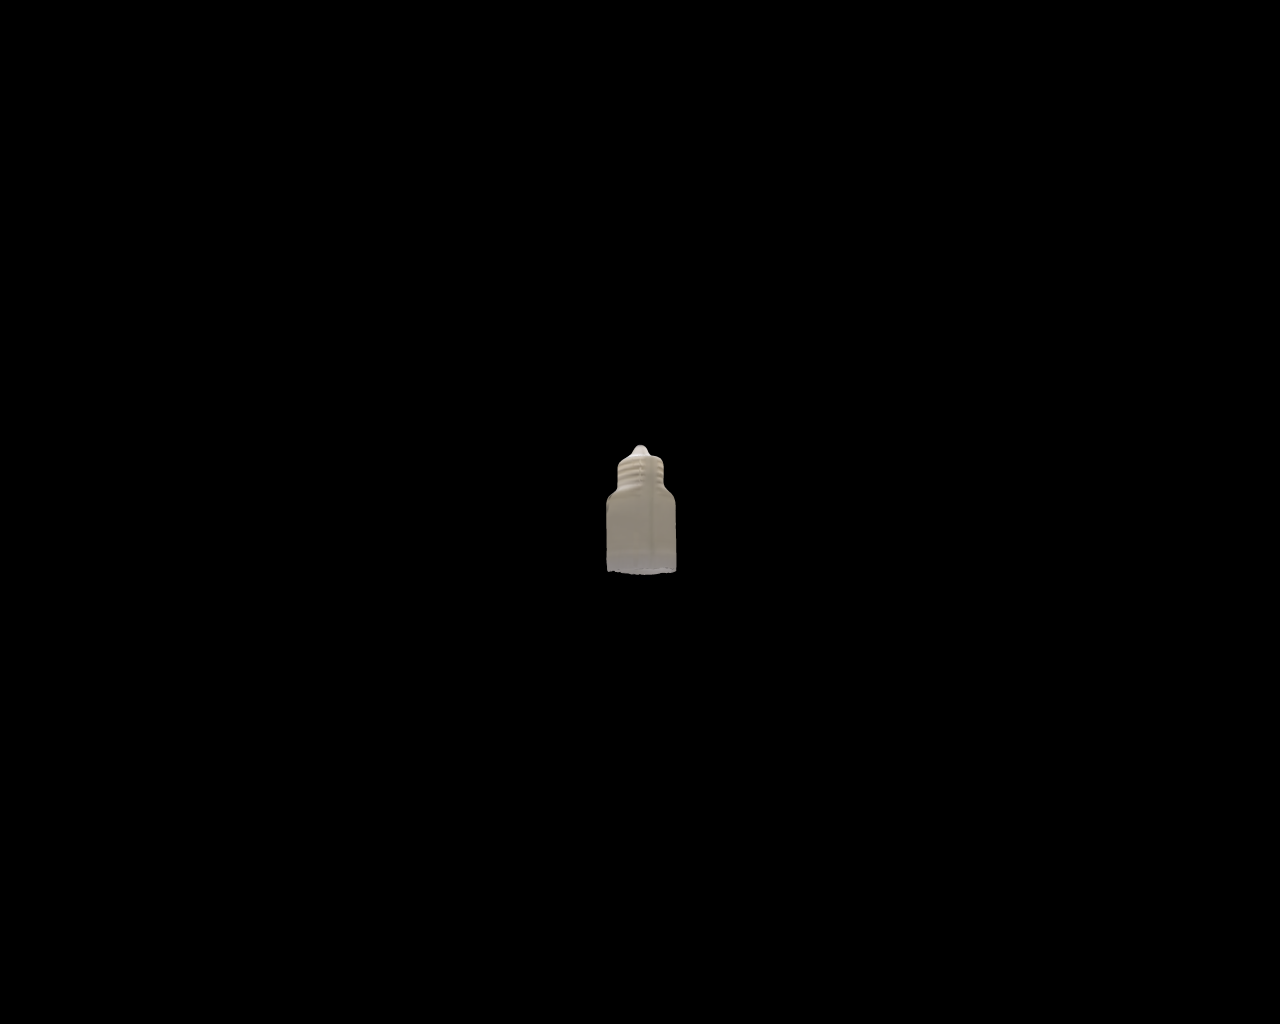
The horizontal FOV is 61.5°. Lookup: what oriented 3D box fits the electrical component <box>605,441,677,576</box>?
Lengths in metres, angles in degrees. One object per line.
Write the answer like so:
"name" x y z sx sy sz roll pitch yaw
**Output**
"electrical component" 0.001 -0.003 0.650 0.043 0.081 0.043 0 -7 0
